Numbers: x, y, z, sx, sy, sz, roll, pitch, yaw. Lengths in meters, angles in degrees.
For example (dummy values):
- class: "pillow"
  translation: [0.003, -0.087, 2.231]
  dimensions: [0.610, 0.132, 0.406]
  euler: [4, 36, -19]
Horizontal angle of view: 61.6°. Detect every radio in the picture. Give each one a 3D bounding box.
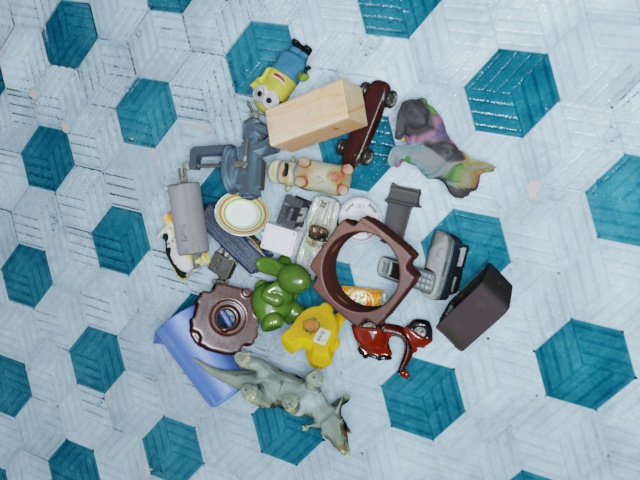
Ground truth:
- class: "radio"
  translation: [0.311, 0.130, 1.072]
  dimensions: [0.073, 0.229, 0.131]
  euler: [46, 110, 11]

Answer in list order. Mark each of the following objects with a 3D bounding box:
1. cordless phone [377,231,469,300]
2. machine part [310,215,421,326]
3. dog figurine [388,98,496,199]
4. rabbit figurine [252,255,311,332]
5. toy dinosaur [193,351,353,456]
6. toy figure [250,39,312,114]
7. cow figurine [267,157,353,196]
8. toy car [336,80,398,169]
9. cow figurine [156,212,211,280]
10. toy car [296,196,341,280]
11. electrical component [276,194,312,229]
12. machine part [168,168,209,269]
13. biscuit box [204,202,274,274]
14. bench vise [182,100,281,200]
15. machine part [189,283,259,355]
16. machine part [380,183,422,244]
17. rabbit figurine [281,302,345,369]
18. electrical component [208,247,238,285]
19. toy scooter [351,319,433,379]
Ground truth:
- class: "cordless phone"
  translation: [0.220, 0.043, 1.181]
  dimensions: [0.184, 0.088, 0.146]
  euler: [17, 99, 34]
- class: "machine part"
  translation: [0.097, 0.065, 1.150]
  dimensions: [0.202, 0.087, 0.201]
  euler: [40, 106, 18]
- class: "dog figurine"
  translation: [0.264, -0.192, 1.135]
  dimensions: [0.219, 0.108, 0.191]
  euler: [13, 94, 13]
- class: "rabbit figurine"
  translation: [-0.079, 0.106, 1.249]
  dimensions: [0.170, 0.121, 0.159]
  euler: [-48, 58, 38]
- class: "toy dinosaur"
  translation: [-0.090, 0.353, 1.249]
  dimensions: [0.405, 0.192, 0.131]
  euler: [17, 61, 24]
- class: "toy figure"
  translation: [-0.084, -0.372, 1.251]
  dimensions: [0.082, 0.089, 0.180]
  euler: [37, 95, 29]
- class: "cow figurine"
  translation: [-0.024, -0.148, 1.231]
  dimensions: [0.195, 0.127, 0.085]
  euler: [9, 90, 2]
- class: "toy car"
  translation: [0.105, -0.258, 1.207]
  dimensions: [0.089, 0.053, 0.202]
  euler: [26, 101, 29]
- class: "cow figurine"
  translation: [-0.363, 0.015, 1.373]
  dimensions: [0.098, 0.068, 0.167]
  euler: [-38, 80, 23]
- class: "toy car"
  translation: [-0.003, -0.004, 1.256]
  dimensions: [0.074, 0.056, 0.201]
  euler: [17, 98, 16]
- class: "electrical component"
  translation: [-0.065, -0.064, 1.241]
  dimensions: [0.048, 0.119, 0.074]
  euler: [23, 102, 15]
- class: "machine part"
  translation: [-0.313, -0.051, 1.280]
  dimensions: [0.079, 0.079, 0.243]
  euler: [-5, 94, 18]
- class: "biscuit box"
  translation: [-0.209, -0.007, 1.322]
  dimensions: [0.203, 0.059, 0.063]
  euler: [44, 106, 11]
- class: "bench vise"
  translation: [-0.216, -0.204, 1.285]
  dimensions: [0.241, 0.129, 0.223]
  euler: [-1, 90, 14]
- class: "machine part"
  translation: [-0.224, 0.188, 1.287]
  dimensions: [0.179, 0.056, 0.179]
  euler: [5, 75, -18]
- class: "machine part"
  translation: [0.178, -0.053, 1.204]
  dimensions: [0.084, 0.039, 0.138]
  euler: [16, 97, 12]
- class: "rabbit figurine"
  translation: [-0.007, 0.225, 1.232]
  dimensions: [0.122, 0.173, 0.162]
  euler: [9, 52, 16]
- class: "electrical component"
  translation: [-0.241, 0.064, 1.344]
  dimensions: [0.078, 0.045, 0.102]
  euler: [36, 103, 12]
- class: "toy scooter"
  translation: [0.158, 0.239, 1.209]
  dimensions: [0.184, 0.075, 0.135]
  euler: [5, 94, 14]
